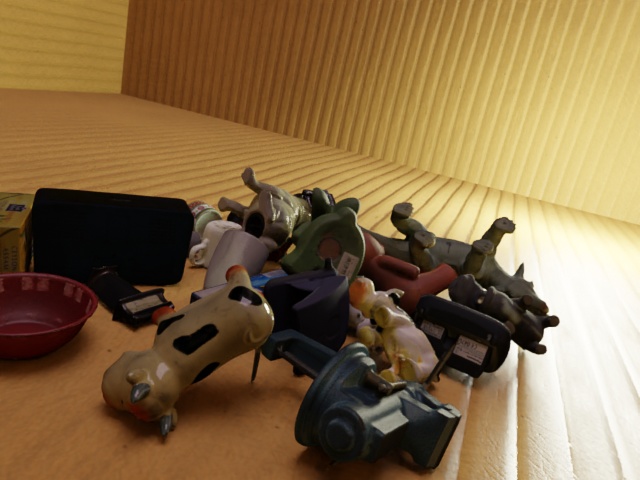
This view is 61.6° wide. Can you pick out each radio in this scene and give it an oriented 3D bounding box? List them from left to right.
[{"bbox_3d":[-0.323,-0.002,0.842,0.229,0.131,0.073,4,19,-24],"label":"radio"}]

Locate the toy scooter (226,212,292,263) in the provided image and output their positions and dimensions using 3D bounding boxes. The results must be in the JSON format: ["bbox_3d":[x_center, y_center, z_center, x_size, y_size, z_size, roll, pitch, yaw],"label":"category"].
[{"bbox_3d":[-0.104,-0.008,1.101,0.135,0.075,0.184,39,12,13],"label":"toy scooter"}]

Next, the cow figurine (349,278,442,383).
[{"bbox_3d":[0.106,0.123,0.745,0.098,0.068,0.167,3,51,-42],"label":"cow figurine"}]

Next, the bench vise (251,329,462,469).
[{"bbox_3d":[0.029,0.159,0.599,0.241,0.128,0.223,27,19,29],"label":"bench vise"}]

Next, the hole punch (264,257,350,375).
[{"bbox_3d":[-0.007,0.106,0.724,0.116,0.142,0.092,-12,24,-24],"label":"hole punch"}]

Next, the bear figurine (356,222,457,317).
[{"bbox_3d":[0.115,0.051,0.934,0.132,0.120,0.196,-14,49,-42],"label":"bear figurine"}]

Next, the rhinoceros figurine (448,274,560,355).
[{"bbox_3d":[0.297,0.117,0.879,0.190,0.073,0.112,31,-7,-15],"label":"rhinoceros figurine"}]

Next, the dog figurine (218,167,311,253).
[{"bbox_3d":[-0.066,-0.029,0.974,0.190,0.121,0.172,18,46,-46],"label":"dog figurine"}]

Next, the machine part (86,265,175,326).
[{"bbox_3d":[-0.279,0.080,0.773,0.139,0.039,0.084,24,29,29],"label":"machine part"}]

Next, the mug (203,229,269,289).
[{"bbox_3d":[-0.137,0.055,0.858,0.081,0.109,0.107,14,58,20],"label":"mug"}]

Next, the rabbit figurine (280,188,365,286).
[{"bbox_3d":[-0.002,-0.003,0.868,0.121,0.159,0.170,15,0,-15],"label":"rabbit figurine"}]

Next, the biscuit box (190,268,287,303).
[{"bbox_3d":[-0.102,0.094,0.800,0.059,0.062,0.202,22,19,31],"label":"biscuit box"}]

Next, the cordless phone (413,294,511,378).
[{"bbox_3d":[0.228,0.150,0.846,0.147,0.088,0.184,21,0,27],"label":"cordless phone"}]

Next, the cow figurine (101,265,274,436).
[{"bbox_3d":[-0.138,0.120,0.575,0.195,0.085,0.127,-29,30,-9],"label":"cow figurine"}]

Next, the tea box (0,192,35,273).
[{"bbox_3d":[-0.470,-0.004,0.805,0.068,0.098,0.170,3,21,-21],"label":"tea box"}]

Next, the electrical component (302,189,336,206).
[{"bbox_3d":[-0.010,-0.038,1.111,0.058,0.134,0.115,3,43,-26],"label":"electrical component"}]

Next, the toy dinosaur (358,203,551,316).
[{"bbox_3d":[0.229,0.041,1.009,0.405,0.192,0.131,15,44,16],"label":"toy dinosaur"}]

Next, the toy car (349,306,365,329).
[{"bbox_3d":[0.025,0.091,0.905,0.073,0.056,0.202,0,22,-35],"label":"toy car"}]
